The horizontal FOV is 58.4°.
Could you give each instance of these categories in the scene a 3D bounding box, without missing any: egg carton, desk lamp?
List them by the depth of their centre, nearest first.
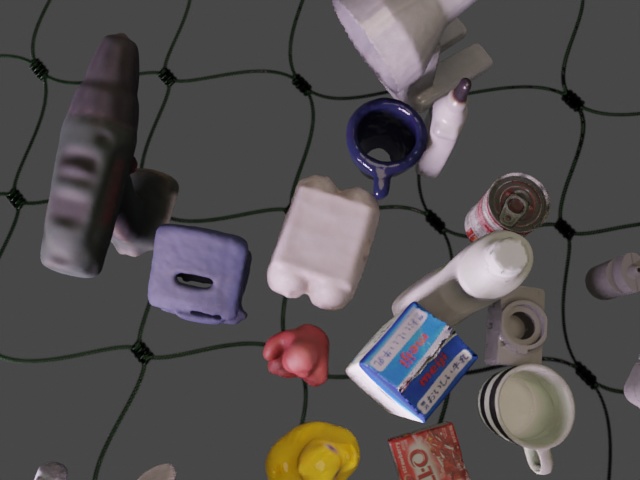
[{"bbox_3d":[0.116,-0.240,0.653,0.203,0.213,0.118,-33,79,-9],"label":"desk lamp"},{"bbox_3d":[0.006,0.002,0.664,0.107,0.069,0.150,16,76,3],"label":"egg carton"}]

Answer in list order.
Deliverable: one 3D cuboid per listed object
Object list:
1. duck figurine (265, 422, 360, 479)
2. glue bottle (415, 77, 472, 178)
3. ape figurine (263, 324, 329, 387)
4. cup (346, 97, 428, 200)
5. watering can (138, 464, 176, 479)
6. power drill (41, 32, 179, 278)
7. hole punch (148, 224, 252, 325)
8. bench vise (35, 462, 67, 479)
[{"bbox_3d":[-0.007,0.233,0.599,0.104,0.086,0.077,-11,77,-4],"label":"duck figurine"},{"bbox_3d":[0.143,-0.134,0.648,0.037,0.173,0.078,12,76,2],"label":"glue bottle"},{"bbox_3d":[-0.021,0.126,0.621,0.076,0.092,0.077,-40,80,-10],"label":"ape figurine"},{"bbox_3d":[0.073,-0.095,0.677,0.091,0.095,0.118,6,76,0],"label":"cup"},{"bbox_3d":[-0.125,0.298,0.523,0.101,0.194,0.173,-41,80,-10],"label":"watering can"},{"bbox_3d":[-0.214,-0.066,0.604,0.075,0.208,0.230,11,76,2],"label":"power drill"},{"bbox_3d":[-0.132,0.041,0.640,0.108,0.091,0.101,10,76,1],"label":"hole punch"},{"bbox_3d":[-0.295,0.311,0.502,0.121,0.220,0.207,-2,76,-2],"label":"bench vise"}]
